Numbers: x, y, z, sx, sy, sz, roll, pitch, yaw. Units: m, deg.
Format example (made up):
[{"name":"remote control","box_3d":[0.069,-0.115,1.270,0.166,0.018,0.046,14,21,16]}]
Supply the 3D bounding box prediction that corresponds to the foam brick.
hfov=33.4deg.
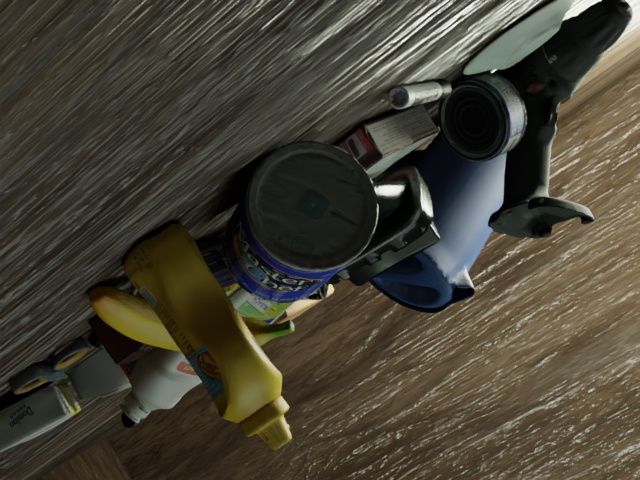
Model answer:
[{"name":"foam brick","box_3d":[-0.185,0.087,1.060,0.053,0.051,0.078,-34,175,2]}]

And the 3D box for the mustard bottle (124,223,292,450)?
[{"name":"mustard bottle","box_3d":[-0.082,0.083,0.850,0.058,0.191,0.096,-32,175,-22]}]

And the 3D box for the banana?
[{"name":"banana","box_3d":[-0.122,0.072,0.949,0.197,0.037,0.070,11,138,-33]}]

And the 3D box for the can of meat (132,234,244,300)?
[{"name":"can of meat","box_3d":[-0.119,0.041,1.019,0.102,0.057,0.083,-37,172,31]}]

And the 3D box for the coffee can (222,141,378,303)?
[{"name":"coffee can","box_3d":[-0.020,-0.011,0.872,0.102,0.103,0.140,-32,175,-18]}]

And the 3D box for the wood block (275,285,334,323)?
[{"name":"wood block","box_3d":[-0.066,0.075,1.521,0.091,0.090,0.205,-34,176,19]}]

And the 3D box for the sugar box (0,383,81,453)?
[{"name":"sugar box","box_3d":[-0.331,0.203,1.225,0.093,0.048,0.176,-28,175,-11]}]

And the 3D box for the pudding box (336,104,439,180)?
[{"name":"pudding box","box_3d":[0.048,-0.083,1.001,0.090,0.039,0.113,-37,176,37]}]

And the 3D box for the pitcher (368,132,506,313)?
[{"name":"pitcher","box_3d":[0.139,-0.050,1.224,0.242,0.149,0.145,-53,-161,-27]}]

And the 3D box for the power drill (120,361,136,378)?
[{"name":"power drill","box_3d":[-0.146,0.100,1.287,0.187,0.057,0.185,-25,151,-32]}]

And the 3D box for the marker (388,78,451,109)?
[{"name":"marker","box_3d":[0.089,-0.128,0.927,0.020,0.020,0.121,-36,175,27]}]

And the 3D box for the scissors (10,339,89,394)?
[{"name":"scissors","box_3d":[-0.275,0.135,1.159,0.096,0.016,0.201,-34,175,4]}]

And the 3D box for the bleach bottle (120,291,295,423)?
[{"name":"bleach bottle","box_3d":[-0.113,0.098,1.143,0.251,0.068,0.102,-46,146,0]}]

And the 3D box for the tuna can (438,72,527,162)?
[{"name":"tuna can","box_3d":[0.160,-0.122,1.063,0.033,0.086,0.086,-25,171,-43]}]

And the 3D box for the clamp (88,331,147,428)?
[{"name":"clamp","box_3d":[-0.157,0.114,1.196,0.209,0.036,0.164,-31,141,-29]}]
